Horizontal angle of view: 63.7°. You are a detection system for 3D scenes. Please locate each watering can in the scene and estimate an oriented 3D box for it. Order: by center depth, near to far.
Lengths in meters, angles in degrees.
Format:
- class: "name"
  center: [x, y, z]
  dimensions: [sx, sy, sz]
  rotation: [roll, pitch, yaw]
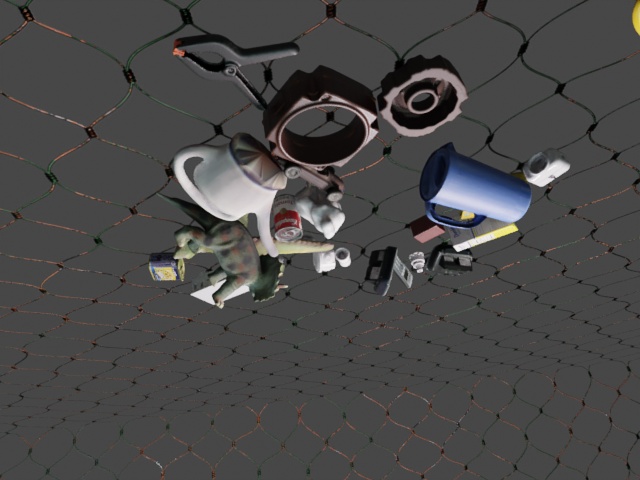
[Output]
- class: "watering can"
  center: [-0.162, -0.104, 1.160]
  dimensions: [0.221, 0.106, 0.343]
  rotation: [-30, 121, 34]

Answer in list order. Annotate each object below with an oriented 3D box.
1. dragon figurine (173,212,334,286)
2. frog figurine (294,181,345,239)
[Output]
- class: "dragon figurine"
  center: [-0.187, -0.004, 1.368]
  dimensions: [0.409, 0.125, 0.237]
  rotation: [-16, 139, 7]
- class: "frog figurine"
  center: [0.004, -0.063, 1.246]
  dimensions: [0.122, 0.163, 0.135]
  rotation: [-20, 146, 21]
